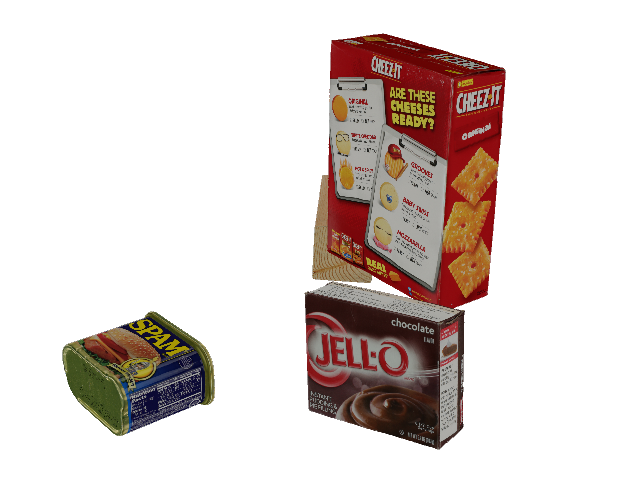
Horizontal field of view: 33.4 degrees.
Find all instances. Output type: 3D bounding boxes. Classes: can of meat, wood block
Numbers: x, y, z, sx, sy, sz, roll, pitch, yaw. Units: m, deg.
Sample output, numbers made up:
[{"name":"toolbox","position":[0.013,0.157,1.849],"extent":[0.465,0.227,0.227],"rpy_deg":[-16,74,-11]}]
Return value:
[{"name":"can of meat","position":[-0.149,0.107,0.866],"extent":[0.083,0.057,0.102],"rpy_deg":[-18,30,-36]},{"name":"wood block","position":[0.039,-0.022,1.647],"extent":[0.091,0.090,0.206],"rpy_deg":[4,25,1]}]

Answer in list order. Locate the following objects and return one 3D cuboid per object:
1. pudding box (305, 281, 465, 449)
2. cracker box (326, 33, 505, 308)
[{"name":"pudding box","position":[0.043,0.083,0.730],"extent":[0.114,0.090,0.039],"rpy_deg":[9,20,34]},{"name":"cracker box","position":[0.082,-0.065,0.965],"extent":[0.071,0.214,0.164],"rpy_deg":[-16,29,-34]}]
